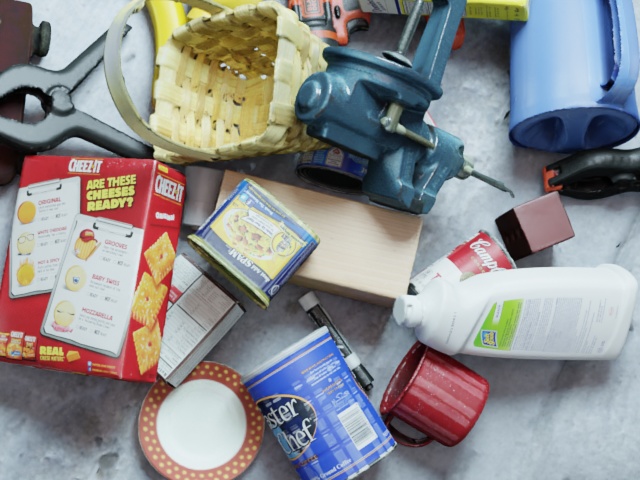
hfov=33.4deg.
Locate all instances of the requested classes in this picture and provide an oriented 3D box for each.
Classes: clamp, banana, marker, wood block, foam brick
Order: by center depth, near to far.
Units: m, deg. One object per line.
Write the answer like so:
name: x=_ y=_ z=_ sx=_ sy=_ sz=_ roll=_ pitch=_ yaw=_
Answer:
wood block: x=-0.007 y=0.002 z=1.106 sx=0.206 sy=0.090 sz=0.091 roll=13 pitch=81 yaw=-1
clamp: x=-0.269 y=-0.151 z=1.110 sx=0.209 sy=0.036 sz=0.164 roll=-4 pitch=77 yaw=-28
marker: x=0.018 y=0.108 z=1.128 sx=0.020 sy=0.020 sz=0.121 roll=-35 pitch=85 yaw=-8
clamp: x=0.326 y=-0.078 z=1.129 sx=0.171 sy=0.120 sz=0.039 roll=-3 pitch=55 yaw=-1
foam brick: x=0.227 y=-0.013 z=1.129 sx=0.051 sy=0.078 sz=0.053 roll=-20 pitch=84 yaw=-8
banana: x=-0.177 y=-0.233 z=1.154 sx=0.069 sy=0.037 sz=0.198 roll=-19 pitch=81 yaw=-13

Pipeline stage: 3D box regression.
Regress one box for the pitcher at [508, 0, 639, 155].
pitcher: x=0.267 y=-0.222 z=1.121 sx=0.149 sy=0.144 sz=0.243 roll=-8 pitch=72 yaw=27

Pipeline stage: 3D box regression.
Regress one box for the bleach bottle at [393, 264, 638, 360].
bleach bottle: x=0.193 y=0.069 z=1.075 sx=0.250 sy=0.068 sz=0.102 roll=4 pitch=105 yaw=-22

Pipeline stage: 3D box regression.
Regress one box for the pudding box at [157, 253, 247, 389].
pudding box: x=-0.147 y=0.082 z=1.101 sx=0.090 sy=0.039 sz=0.113 roll=40 pitch=83 yaw=20

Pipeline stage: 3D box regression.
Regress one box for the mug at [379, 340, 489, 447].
mug: x=0.113 y=0.168 z=1.097 sx=0.081 sy=0.093 sz=0.117 roll=31 pitch=112 yaw=-4

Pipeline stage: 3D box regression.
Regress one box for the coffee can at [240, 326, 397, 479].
coffee can: x=-0.002 y=0.172 z=1.075 sx=0.102 sy=0.103 sz=0.140 roll=-31 pitch=85 yaw=-7

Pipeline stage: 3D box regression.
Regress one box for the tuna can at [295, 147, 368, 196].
tuna can: x=0.019 y=-0.076 z=1.121 sx=0.086 sy=0.086 sz=0.034 roll=15 pitch=79 yaw=-1

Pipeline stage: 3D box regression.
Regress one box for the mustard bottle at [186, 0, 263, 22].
mustard bottle: x=-0.088 y=-0.288 z=1.147 sx=0.096 sy=0.058 sz=0.191 roll=24 pitch=80 yaw=41

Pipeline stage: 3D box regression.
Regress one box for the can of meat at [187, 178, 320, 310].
can of meat: x=-0.063 y=0.002 z=1.028 sx=0.102 sy=0.057 sz=0.084 roll=40 pitch=79 yaw=3

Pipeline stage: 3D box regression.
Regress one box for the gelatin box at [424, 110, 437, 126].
gelatin box: x=0.094 y=-0.129 z=1.139 sx=0.030 sy=0.073 sz=0.089 roll=-30 pitch=84 yaw=-9

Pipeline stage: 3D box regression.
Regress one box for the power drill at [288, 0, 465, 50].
power drill: x=0.059 y=-0.236 z=1.161 sx=0.187 sy=0.057 sz=0.184 roll=-7 pitch=82 yaw=-5

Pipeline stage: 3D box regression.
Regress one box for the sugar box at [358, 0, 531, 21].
sugar box: x=0.132 y=-0.280 z=1.104 sx=0.176 sy=0.048 sz=0.093 roll=6 pitch=77 yaw=16

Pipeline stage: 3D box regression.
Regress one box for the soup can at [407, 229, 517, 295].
soup can: x=0.148 y=0.044 z=1.121 sx=0.102 sy=0.068 sz=0.068 roll=-34 pitch=85 yaw=-7

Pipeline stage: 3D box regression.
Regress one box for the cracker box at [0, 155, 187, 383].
cracker box: x=-0.231 y=0.028 z=1.071 sx=0.164 sy=0.072 sz=0.213 roll=4 pitch=80 yaw=25
